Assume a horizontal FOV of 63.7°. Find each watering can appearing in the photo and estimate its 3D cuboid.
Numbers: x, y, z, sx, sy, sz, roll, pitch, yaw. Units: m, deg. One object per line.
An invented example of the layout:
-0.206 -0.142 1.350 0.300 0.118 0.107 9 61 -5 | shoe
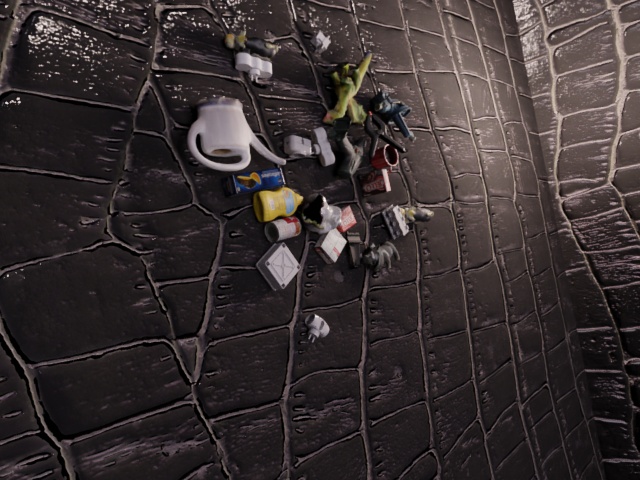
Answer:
-0.255 -0.317 1.562 0.349 0.103 0.225 -7 85 -45 | watering can

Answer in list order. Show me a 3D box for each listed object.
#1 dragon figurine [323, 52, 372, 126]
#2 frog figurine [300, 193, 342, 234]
0.132 -0.573 2.039 0.418 0.122 0.238 -43 129 -40 | dragon figurine
0.005 -0.090 1.780 0.159 0.122 0.138 7 62 -68 | frog figurine
